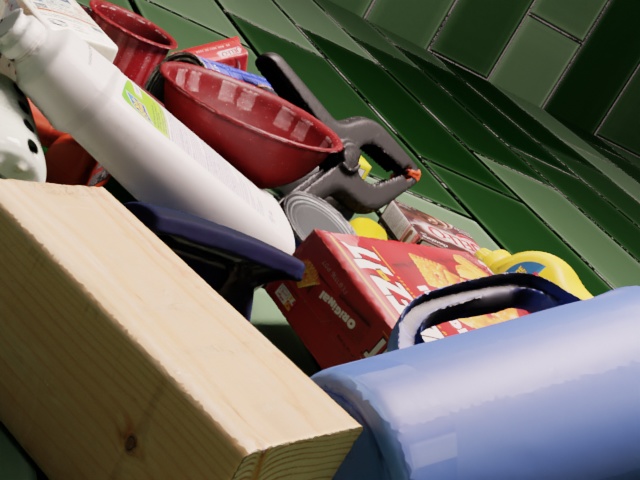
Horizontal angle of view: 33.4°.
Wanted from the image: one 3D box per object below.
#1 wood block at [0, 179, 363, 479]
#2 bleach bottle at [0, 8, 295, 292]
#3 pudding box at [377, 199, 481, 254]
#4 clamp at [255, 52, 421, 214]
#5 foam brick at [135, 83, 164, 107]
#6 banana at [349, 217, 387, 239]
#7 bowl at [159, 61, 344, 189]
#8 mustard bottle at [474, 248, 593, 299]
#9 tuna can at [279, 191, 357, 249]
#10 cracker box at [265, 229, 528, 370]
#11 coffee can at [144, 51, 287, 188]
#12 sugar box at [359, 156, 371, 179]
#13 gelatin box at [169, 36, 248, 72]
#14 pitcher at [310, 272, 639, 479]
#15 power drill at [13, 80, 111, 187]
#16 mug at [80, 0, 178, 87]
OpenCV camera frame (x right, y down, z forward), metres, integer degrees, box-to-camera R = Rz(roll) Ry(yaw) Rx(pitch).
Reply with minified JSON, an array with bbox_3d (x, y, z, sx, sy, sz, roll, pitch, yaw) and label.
[{"bbox_3d":[-0.094,0.064,0.519,0.206,0.091,0.090,40,21,29],"label":"wood block"},{"bbox_3d":[-0.122,-0.066,0.740,0.250,0.068,0.103,44,8,-33],"label":"bleach bottle"},{"bbox_3d":[0.124,0.008,1.117,0.113,0.039,0.090,20,20,-28],"label":"pudding box"},{"bbox_3d":[0.014,-0.067,1.001,0.209,0.164,0.036,19,-18,-40],"label":"clamp"},{"bbox_3d":[-0.164,-0.100,0.934,0.078,0.053,0.051,40,20,28],"label":"foam brick"},{"bbox_3d":[0.048,0.016,0.975,0.069,0.037,0.197,28,17,-4],"label":"banana"},{"bbox_3d":[-0.064,-0.087,0.868,0.162,0.055,0.162,23,17,-7],"label":"bowl"},{"bbox_3d":[0.206,0.066,0.990,0.058,0.096,0.192,13,24,-41],"label":"mustard bottle"},{"bbox_3d":[-0.006,0.001,0.900,0.086,0.034,0.086,32,29,-21],"label":"tuna can"},{"bbox_3d":[0.087,0.075,0.782,0.213,0.072,0.164,8,36,-51],"label":"cracker box"},{"bbox_3d":[-0.085,-0.111,1.006,0.140,0.103,0.103,11,25,-46],"label":"coffee can"},{"bbox_3d":[-0.038,-0.109,1.178,0.176,0.048,0.093,19,21,-35],"label":"sugar box"},{"bbox_3d":[-0.111,-0.153,1.055,0.073,0.089,0.030,-17,57,-22],"label":"gelatin box"},{"bbox_3d":[0.100,0.098,0.594,0.242,0.145,0.149,-7,2,-34],"label":"pitcher"},{"bbox_3d":[-0.245,-0.096,0.783,0.187,0.057,0.184,31,19,1],"label":"power drill"},{"bbox_3d":[-0.208,-0.182,1.042,0.117,0.081,0.093,32,17,5],"label":"mug"}]
